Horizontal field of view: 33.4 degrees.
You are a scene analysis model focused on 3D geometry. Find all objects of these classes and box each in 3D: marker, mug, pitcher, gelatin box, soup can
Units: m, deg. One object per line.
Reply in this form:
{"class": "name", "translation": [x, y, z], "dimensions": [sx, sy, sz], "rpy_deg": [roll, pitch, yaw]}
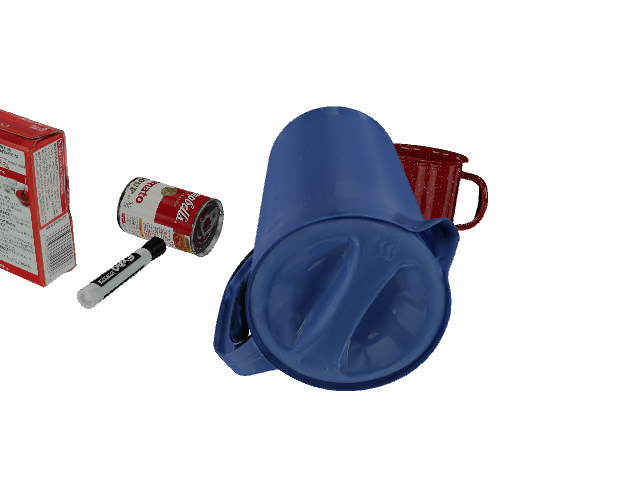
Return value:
{"class": "marker", "translation": [-0.179, 0.027, 0.977], "dimensions": [0.020, 0.020, 0.121], "rpy_deg": [0, 24, 29]}
{"class": "mug", "translation": [0.100, -0.042, 1.009], "dimensions": [0.117, 0.081, 0.093], "rpy_deg": [10, 13, 14]}
{"class": "pitcher", "translation": [0.005, -0.004, 0.787], "dimensions": [0.149, 0.145, 0.243], "rpy_deg": [6, 26, -5]}
{"class": "gelatin box", "translation": [-0.173, -0.027, 0.588], "dimensions": [0.073, 0.089, 0.030], "rpy_deg": [19, 35, 25]}
{"class": "soup can", "translation": [-0.170, -0.028, 1.210], "dimensions": [0.102, 0.068, 0.068], "rpy_deg": [17, 6, 21]}
